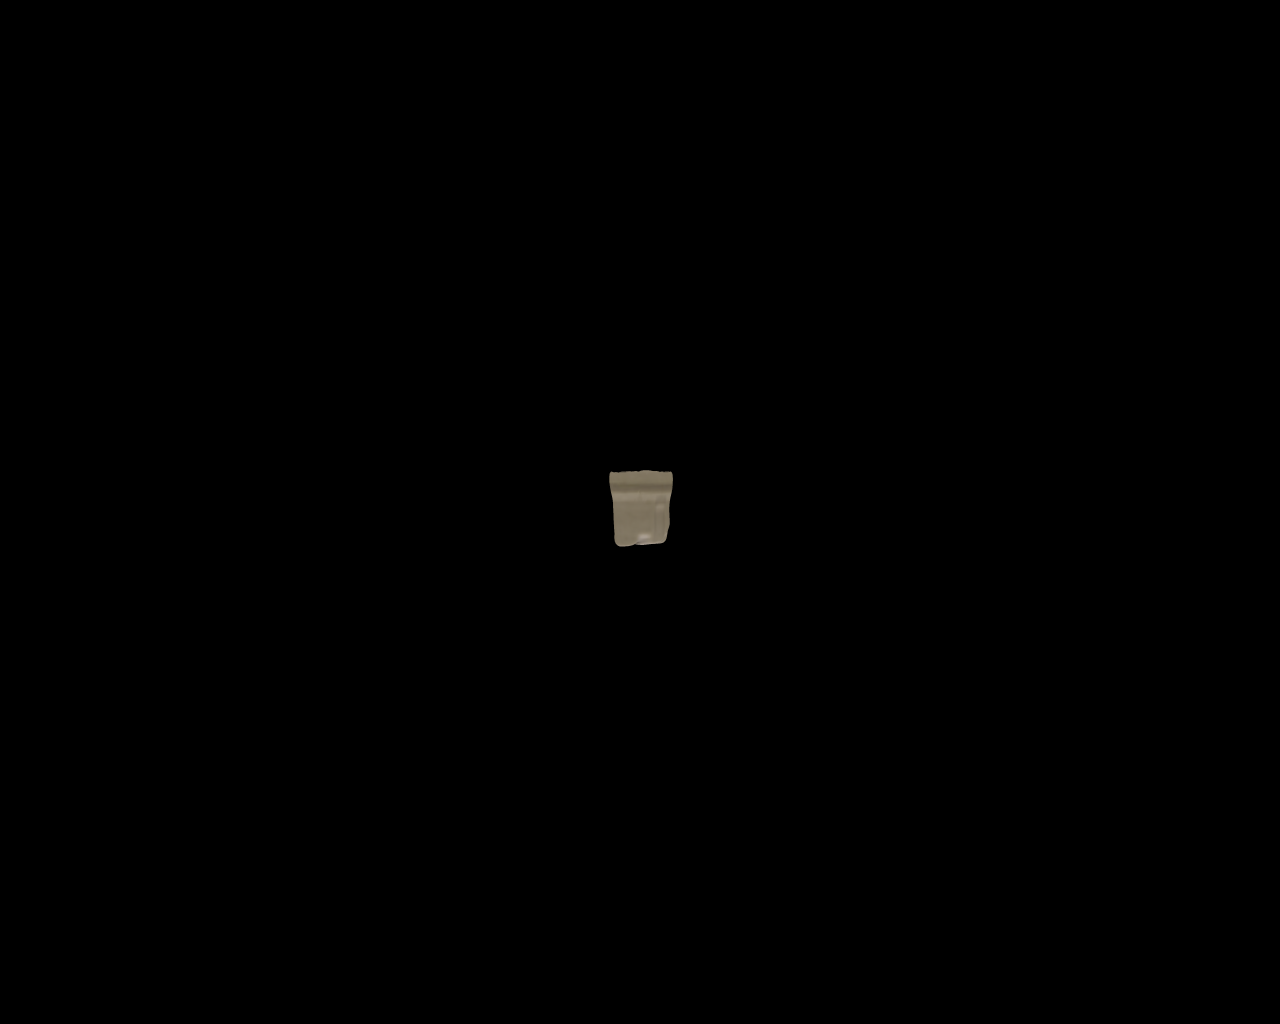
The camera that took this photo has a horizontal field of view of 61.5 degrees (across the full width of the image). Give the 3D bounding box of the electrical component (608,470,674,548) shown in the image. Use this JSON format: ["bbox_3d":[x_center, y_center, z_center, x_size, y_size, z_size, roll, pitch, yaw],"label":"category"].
[{"bbox_3d":[0.001,-0.003,0.650,0.040,0.046,0.040,0,2,0],"label":"electrical component"}]
